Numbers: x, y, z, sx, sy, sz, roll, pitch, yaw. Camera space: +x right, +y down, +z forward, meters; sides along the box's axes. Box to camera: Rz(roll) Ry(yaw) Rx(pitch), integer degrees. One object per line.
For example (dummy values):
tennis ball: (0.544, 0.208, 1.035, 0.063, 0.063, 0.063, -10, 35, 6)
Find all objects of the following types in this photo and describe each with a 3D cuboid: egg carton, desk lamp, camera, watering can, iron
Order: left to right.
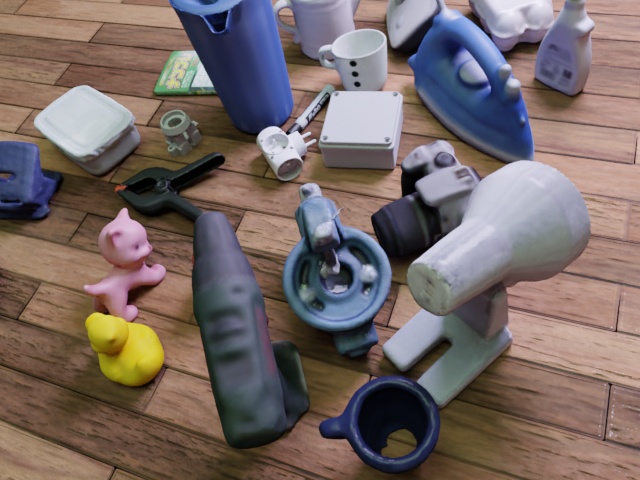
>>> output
watering can: (0.004, -0.407, 0.935, 0.173, 0.194, 0.100, -41, 58, -16)
camera: (0.130, -0.048, 0.726, 0.137, 0.101, 0.143, -22, 55, -3)
desk lamp: (0.162, 0.046, 0.588, 0.203, 0.214, 0.117, -40, 58, -15)
iron: (0.225, -0.229, 0.802, 0.118, 0.142, 0.257, -27, 56, -6)
egg carton: (0.307, -0.377, 0.927, 0.107, 0.069, 0.150, -18, 55, 0)

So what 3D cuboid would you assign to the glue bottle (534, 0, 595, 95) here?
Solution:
glue bottle: (0.346, -0.286, 0.795, 0.037, 0.173, 0.078, -39, 58, -14)

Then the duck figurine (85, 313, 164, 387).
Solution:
duck figurine: (-0.245, 0.127, 0.698, 0.104, 0.086, 0.077, 32, 68, 28)

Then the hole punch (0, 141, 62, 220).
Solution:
hole punch: (-0.475, -0.092, 0.889, 0.108, 0.091, 0.101, 1, 57, 13)

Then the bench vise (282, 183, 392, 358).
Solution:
bench vise: (-0.004, 0.009, 0.644, 0.121, 0.220, 0.207, -32, 56, -10)

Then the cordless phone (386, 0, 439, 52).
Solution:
cordless phone: (0.147, -0.412, 0.914, 0.094, 0.185, 0.147, -9, 55, 7)

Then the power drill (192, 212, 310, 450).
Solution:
power drill: (-0.074, 0.111, 0.598, 0.075, 0.209, 0.229, -18, 55, 0)

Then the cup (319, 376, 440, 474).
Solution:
cup: (0.063, 0.198, 0.580, 0.117, 0.095, 0.091, -8, 56, 7)

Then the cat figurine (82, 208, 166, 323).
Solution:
cat figurine: (-0.263, 0.028, 0.748, 0.067, 0.118, 0.128, 17, 62, 22)
